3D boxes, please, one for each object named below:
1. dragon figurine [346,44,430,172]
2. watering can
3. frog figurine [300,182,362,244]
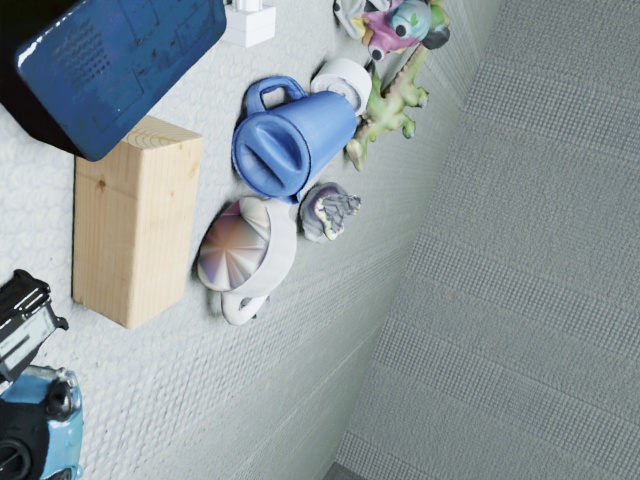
[{"bbox_3d":[0.165,-0.357,1.242,0.242,0.123,0.409,10,101,-64],"label":"dragon figurine"},{"bbox_3d":[-0.088,-0.019,0.867,0.349,0.104,0.222,-66,162,-5],"label":"watering can"},{"bbox_3d":[0.004,-0.058,1.152,0.158,0.122,0.139,-12,-122,67],"label":"frog figurine"}]
